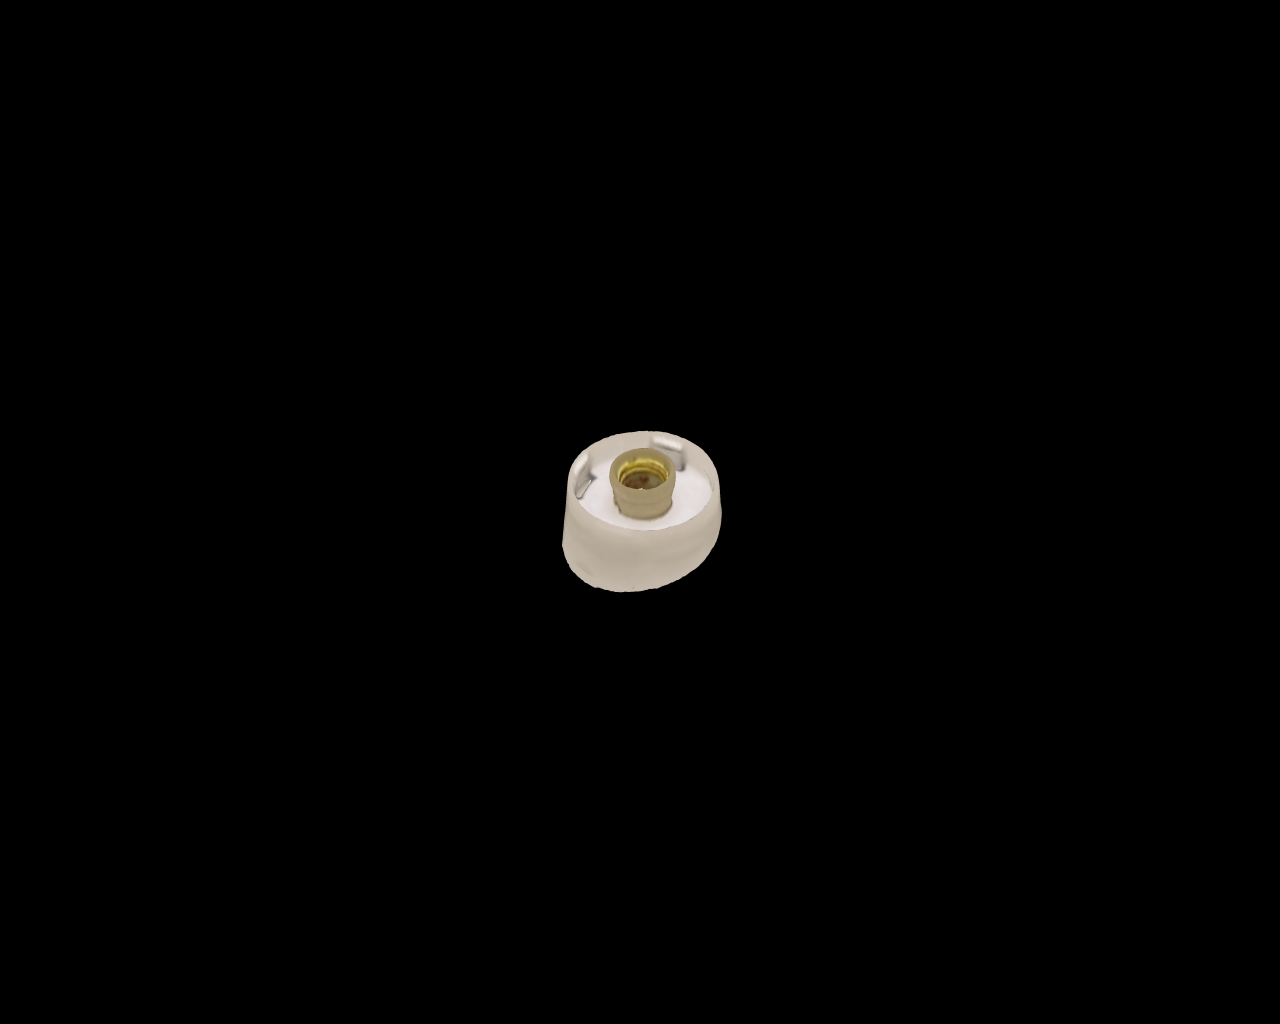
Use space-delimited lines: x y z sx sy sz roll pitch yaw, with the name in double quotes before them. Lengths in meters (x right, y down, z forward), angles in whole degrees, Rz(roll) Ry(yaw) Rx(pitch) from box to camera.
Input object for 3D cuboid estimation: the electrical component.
"electrical component" 0.001 -0.003 0.650 0.099 0.064 0.099 0 44 0
